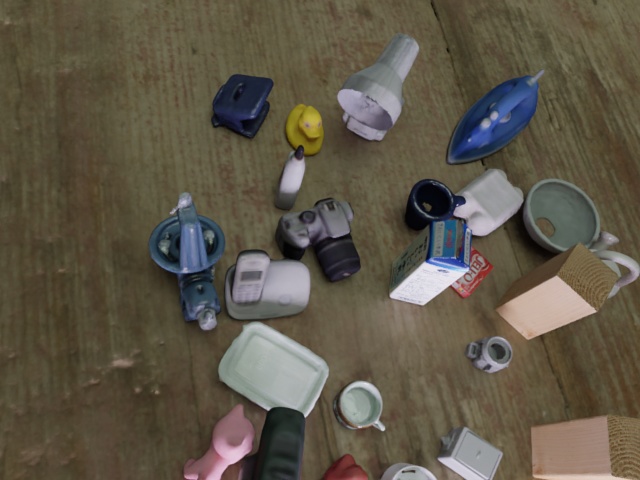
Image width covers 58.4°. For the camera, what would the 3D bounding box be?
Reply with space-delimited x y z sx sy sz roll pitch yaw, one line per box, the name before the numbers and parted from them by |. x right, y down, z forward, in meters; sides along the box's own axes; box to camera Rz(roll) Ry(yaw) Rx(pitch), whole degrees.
camera | 0.010 0.004 1.035 0.143 0.100 0.136 -17 73 -20

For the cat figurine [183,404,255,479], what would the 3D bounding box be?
cat figurine | -0.144 0.314 0.856 0.067 0.117 0.128 37 64 3

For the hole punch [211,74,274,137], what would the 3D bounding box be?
hole punch | -0.152 -0.271 1.115 0.101 0.091 0.109 24 64 -3

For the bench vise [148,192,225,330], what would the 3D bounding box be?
bench vise | -0.190 0.027 0.909 0.122 0.219 0.207 -32 78 -23

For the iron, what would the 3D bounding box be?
iron | 0.378 -0.266 1.219 0.118 0.141 0.259 45 65 7

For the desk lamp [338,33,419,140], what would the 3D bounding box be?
desk lamp | 0.113 -0.289 1.122 0.118 0.213 0.203 31 64 0

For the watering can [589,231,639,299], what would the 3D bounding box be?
watering can | 0.518 0.061 1.088 0.101 0.194 0.173 11 65 -9

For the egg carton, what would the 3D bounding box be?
egg carton | 0.342 -0.077 1.171 0.150 0.069 0.107 -36 80 -24

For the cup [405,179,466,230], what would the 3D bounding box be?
cup | 0.216 -0.060 1.118 0.118 0.095 0.091 -4 69 -16

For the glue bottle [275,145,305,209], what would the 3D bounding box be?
glue bottle | -0.049 -0.123 1.033 0.037 0.173 0.078 9 66 -10

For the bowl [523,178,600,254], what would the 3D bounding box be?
bowl | 0.486 -0.038 1.189 0.167 0.074 0.167 5 67 -12

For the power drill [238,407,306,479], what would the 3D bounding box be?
power drill | -0.073 0.359 0.805 0.076 0.208 0.229 13 65 -8

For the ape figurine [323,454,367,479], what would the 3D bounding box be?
ape figurine | 0.047 0.375 0.894 0.076 0.092 0.078 5 67 -12

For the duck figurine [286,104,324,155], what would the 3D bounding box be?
duck figurine | -0.025 -0.231 1.133 0.078 0.086 0.104 -10 71 -18

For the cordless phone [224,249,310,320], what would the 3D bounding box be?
cordless phone | -0.081 0.064 0.940 0.148 0.185 0.094 -6 69 -16
